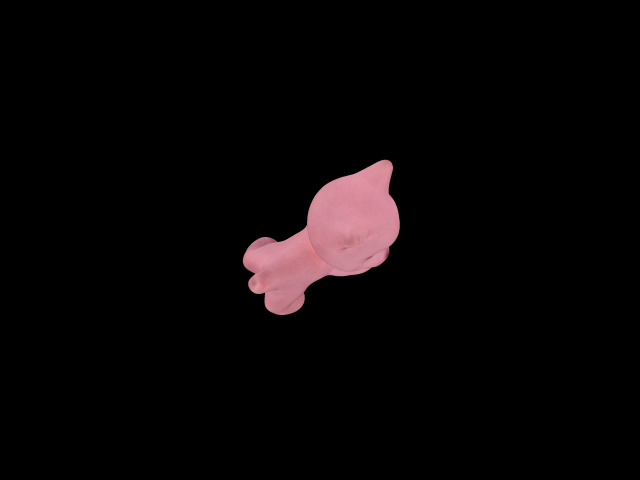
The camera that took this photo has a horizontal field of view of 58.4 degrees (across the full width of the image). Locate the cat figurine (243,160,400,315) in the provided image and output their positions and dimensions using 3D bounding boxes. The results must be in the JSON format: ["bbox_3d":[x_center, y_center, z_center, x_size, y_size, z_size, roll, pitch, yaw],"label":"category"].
[{"bbox_3d":[0.004,0.001,0.400,0.128,0.117,0.067,-32,86,-2],"label":"cat figurine"}]
